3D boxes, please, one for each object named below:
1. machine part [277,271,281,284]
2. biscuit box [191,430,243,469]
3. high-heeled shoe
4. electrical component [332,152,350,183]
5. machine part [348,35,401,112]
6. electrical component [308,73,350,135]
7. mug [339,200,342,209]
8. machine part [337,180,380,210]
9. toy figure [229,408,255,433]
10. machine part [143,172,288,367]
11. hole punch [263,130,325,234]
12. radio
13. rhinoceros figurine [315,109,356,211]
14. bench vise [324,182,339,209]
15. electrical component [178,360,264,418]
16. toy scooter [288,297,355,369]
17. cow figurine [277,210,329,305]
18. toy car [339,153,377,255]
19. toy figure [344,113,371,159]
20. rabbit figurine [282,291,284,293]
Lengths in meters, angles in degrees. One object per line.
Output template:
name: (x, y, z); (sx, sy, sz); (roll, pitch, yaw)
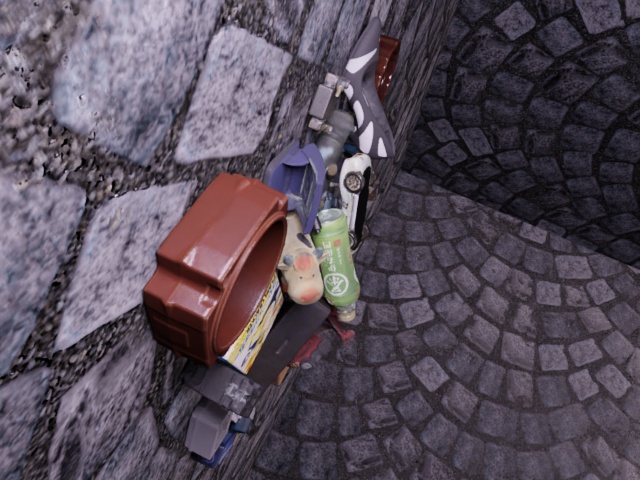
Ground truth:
machine part: (-0.096, 0.100, 1.120); (0.139, 0.039, 0.084); (-53, 167, -57)
biscuit box: (-0.220, 0.441, 1.226); (0.202, 0.063, 0.059); (-26, 139, -78)
high-heeled shoe: (0.112, -0.272, 1.009); (0.086, 0.145, 0.248); (-55, 169, -56)
electrical component: (0.048, -0.165, 1.256); (0.119, 0.048, 0.074); (-44, 156, -73)
machine part: (0.118, -0.347, 1.151); (0.179, 0.056, 0.179); (22, 90, -82)
electrical component: (0.013, -0.220, 0.882); (0.102, 0.045, 0.078); (-68, 170, 13)
mug: (0.022, -0.042, 1.269); (0.107, 0.109, 0.081); (129, -17, -67)
machine part: (0.061, -0.073, 1.330); (0.243, 0.079, 0.079); (-48, -174, 41)
toy figure: (-0.171, 0.353, 1.212); (0.064, 0.058, 0.154); (124, -22, -60)
machine part: (-0.116, 0.037, 0.652); (0.200, 0.087, 0.201); (102, 13, -53)
hole punch: (-0.032, -0.085, 0.844); (0.116, 0.092, 0.142); (-62, 168, -48)
radio: (-0.081, 0.188, 1.071); (0.229, 0.073, 0.131); (-49, -168, 4)
rhinoceros figurine: (0.010, -0.143, 0.981); (0.190, 0.073, 0.112); (-69, 170, 21)
bench vise: (-0.013, -0.006, 1.092); (0.241, 0.129, 0.223); (-58, 166, -65)
electrical component: (-0.155, 0.234, 0.866); (0.058, 0.115, 0.134); (-59, 170, -17)
toy scooter: (0.000, 0.209, 1.146); (0.184, 0.135, 0.075); (-48, 130, -16)
cow figurine: (-0.037, 0.025, 0.886); (0.127, 0.085, 0.195); (87, -12, -45)
toy car: (0.065, -0.065, 1.025); (0.073, 0.056, 0.201); (-35, 136, -55)
toy figure: (0.079, -0.225, 1.175); (0.082, 0.089, 0.180); (-52, 165, 11)
rabbit figurine: (-0.026, 0.105, 1.281); (0.173, 0.121, 0.162); (-41, -149, 28)
